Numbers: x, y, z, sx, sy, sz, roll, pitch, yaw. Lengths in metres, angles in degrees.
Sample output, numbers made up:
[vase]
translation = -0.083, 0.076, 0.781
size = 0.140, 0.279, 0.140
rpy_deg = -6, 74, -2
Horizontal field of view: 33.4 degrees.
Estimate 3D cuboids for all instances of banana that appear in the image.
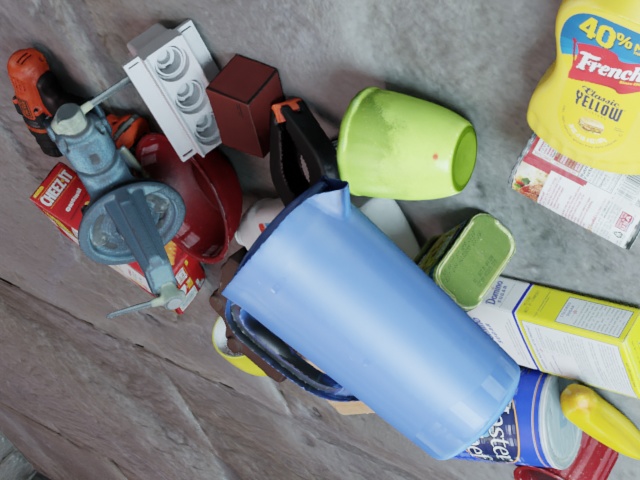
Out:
[banana]
translation = 0.275, 0.173, 1.039
size = 0.070, 0.037, 0.197
rpy_deg = 19, 168, 46

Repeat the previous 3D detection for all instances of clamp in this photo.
[clamp]
translation = -0.009, -0.028, 1.022
size = 0.165, 0.036, 0.210
rpy_deg = -17, 93, 55

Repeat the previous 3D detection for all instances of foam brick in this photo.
[foam brick]
translation = -0.067, -0.127, 1.022
size = 0.053, 0.051, 0.078
rpy_deg = 23, 150, 24

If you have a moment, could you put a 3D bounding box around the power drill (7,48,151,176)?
[power drill]
translation = -0.284, -0.129, 1.283
size = 0.188, 0.057, 0.184
rpy_deg = 29, 155, 17

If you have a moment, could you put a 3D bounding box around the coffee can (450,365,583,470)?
[coffee can]
translation = 0.185, 0.178, 1.094
size = 0.141, 0.102, 0.102
rpy_deg = -3, 134, 34

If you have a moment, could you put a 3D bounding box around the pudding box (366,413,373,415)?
[pudding box]
translation = 0.061, 0.148, 1.269
size = 0.113, 0.039, 0.090
rpy_deg = 60, 152, 3

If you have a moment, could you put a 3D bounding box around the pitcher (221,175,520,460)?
[pitcher]
translation = 0.040, 0.076, 0.903
size = 0.243, 0.145, 0.149
rpy_deg = 41, 168, -2

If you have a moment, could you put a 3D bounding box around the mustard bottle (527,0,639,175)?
[mustard bottle]
translation = 0.197, -0.124, 0.687
size = 0.096, 0.058, 0.192
rpy_deg = 29, 152, 15

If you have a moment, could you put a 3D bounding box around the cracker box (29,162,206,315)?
[cracker box]
translation = -0.259, -0.001, 1.409
size = 0.214, 0.072, 0.164
rpy_deg = 33, 168, 10

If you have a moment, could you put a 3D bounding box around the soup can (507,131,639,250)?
[soup can]
translation = 0.201, -0.045, 0.795
size = 0.102, 0.068, 0.068
rpy_deg = 30, 153, 15

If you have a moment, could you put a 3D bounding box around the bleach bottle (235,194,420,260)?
[bleach bottle]
translation = -0.007, 0.001, 1.132
size = 0.251, 0.068, 0.102
rpy_deg = 1, 124, 53

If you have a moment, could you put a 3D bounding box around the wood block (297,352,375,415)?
[wood block]
translation = 0.067, 0.117, 1.100
size = 0.090, 0.090, 0.206
rpy_deg = 45, 154, -13

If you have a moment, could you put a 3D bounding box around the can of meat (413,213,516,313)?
[can of meat]
translation = 0.122, 0.029, 0.976
size = 0.057, 0.102, 0.084
rpy_deg = 42, 151, -6

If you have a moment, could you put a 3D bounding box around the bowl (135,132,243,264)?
[bowl]
translation = -0.136, -0.056, 1.188
size = 0.162, 0.055, 0.162
rpy_deg = 34, 141, 32

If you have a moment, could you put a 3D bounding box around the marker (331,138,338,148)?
[marker]
translation = 0.025, -0.090, 1.000
size = 0.020, 0.020, 0.121
rpy_deg = 48, 152, -19

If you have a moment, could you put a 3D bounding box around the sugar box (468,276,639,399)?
[sugar box]
translation = 0.224, 0.088, 1.003
size = 0.177, 0.048, 0.093
rpy_deg = 17, 148, 43

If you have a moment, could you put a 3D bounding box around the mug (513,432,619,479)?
[mug]
translation = 0.258, 0.237, 1.153
size = 0.117, 0.081, 0.093
rpy_deg = 22, 149, 29
